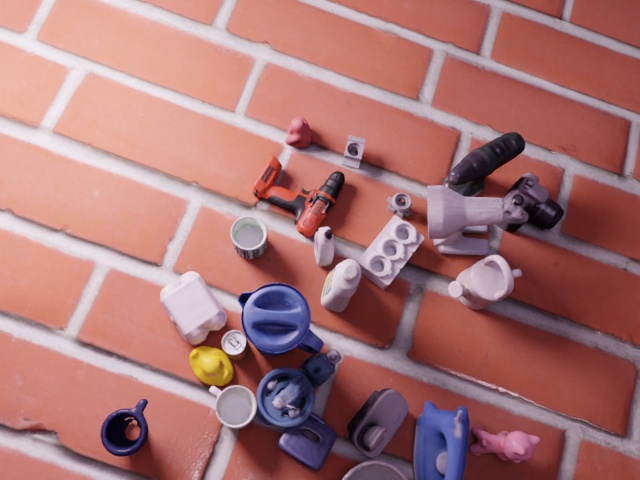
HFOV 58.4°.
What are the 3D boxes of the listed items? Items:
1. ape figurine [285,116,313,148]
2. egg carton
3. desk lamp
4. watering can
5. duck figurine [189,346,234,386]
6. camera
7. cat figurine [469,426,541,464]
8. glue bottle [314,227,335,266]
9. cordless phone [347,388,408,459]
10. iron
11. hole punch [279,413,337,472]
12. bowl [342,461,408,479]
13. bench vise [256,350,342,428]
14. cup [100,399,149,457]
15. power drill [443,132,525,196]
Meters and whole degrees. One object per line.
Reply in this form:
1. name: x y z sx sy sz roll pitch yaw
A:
1. ape figurine: -0.053 -0.268 1.397 0.076 0.092 0.078 41 74 7
2. egg carton: -0.281 0.150 1.266 0.107 0.069 0.150 -35 80 -14
3. desk lamp: 0.319 -0.046 1.309 0.203 0.213 0.118 3 74 -5
4. watering can: 0.374 0.096 1.284 0.173 0.194 0.101 -36 80 -14
5. duck figurine: -0.235 0.268 1.228 0.104 0.086 0.077 36 74 5
6. camera: 0.517 -0.078 1.397 0.137 0.101 0.143 37 74 5
7. cat figurine: 0.399 0.440 1.227 0.128 0.117 0.067 8 73 -3
8. glue bottle: 0.012 0.005 1.284 0.037 0.173 0.078 -9 75 -8
9. cordless phone: 0.131 0.378 1.183 0.094 0.185 0.148 36 74 5
10. iron: 0.264 0.473 1.192 0.118 0.141 0.258 8 73 -3
11. hole punch: -0.027 0.417 1.204 0.108 0.091 0.101 32 73 4
12. bowl: 0.110 0.545 1.190 0.167 0.074 0.167 2 74 -5
13. bench vise: -0.049 0.290 1.171 0.121 0.219 0.207 33 74 4
14. cup: -0.385 0.381 1.176 0.091 0.095 0.118 28 73 3
15. power drill: 0.368 -0.162 1.350 0.230 0.208 0.075 -34 80 -14
